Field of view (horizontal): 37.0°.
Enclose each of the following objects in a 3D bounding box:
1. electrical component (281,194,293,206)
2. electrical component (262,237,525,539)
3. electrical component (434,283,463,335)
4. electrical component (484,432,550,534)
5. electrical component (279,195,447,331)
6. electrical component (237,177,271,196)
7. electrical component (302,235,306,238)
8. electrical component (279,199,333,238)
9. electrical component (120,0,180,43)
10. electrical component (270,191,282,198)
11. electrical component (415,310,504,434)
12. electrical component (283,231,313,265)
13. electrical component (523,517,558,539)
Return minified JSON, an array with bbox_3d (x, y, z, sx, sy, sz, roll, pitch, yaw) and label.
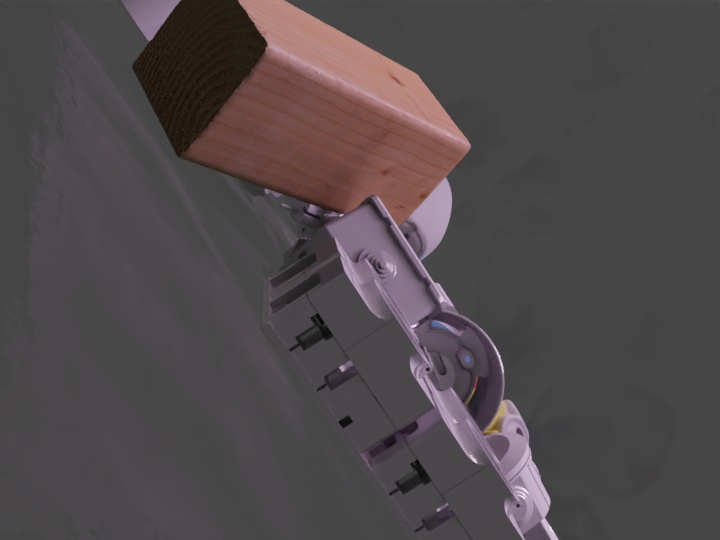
[{"bbox_3d":[-0.061,-0.093,1.145,0.047,0.055,0.055,61,3,4],"label":"electrical component"},{"bbox_3d":[0.021,0.077,0.619,0.186,0.060,0.105,56,3,-13],"label":"electrical component"},{"bbox_3d":[0.054,0.064,1.007,0.050,0.089,0.055,55,3,-29],"label":"electrical component"},{"bbox_3d":[0.086,0.151,0.737,0.051,0.080,0.080,62,2,-12],"label":"electrical component"},{"bbox_3d":[-0.002,0.011,0.715,0.099,0.048,0.100,57,-32,5],"label":"electrical component"},{"bbox_3d":[-0.088,-0.089,0.846,0.061,0.035,0.035,53,5,-28],"label":"electrical component"},{"bbox_3d":[0.000,0.000,0.995,0.108,0.060,0.108,58,-2,4],"label":"electrical component"},{"bbox_3d":[-0.042,-0.059,1.058,0.077,0.065,0.047,21,24,-32],"label":"electrical component"},{"bbox_3d":[-0.163,-0.214,0.882,0.099,0.064,0.099,49,-10,12],"label":"electrical component"},{"bbox_3d":[-0.080,-0.119,0.992,0.099,0.064,0.099,57,3,-5],"label":"electrical component"},{"bbox_3d":[0.050,0.077,0.778,0.099,0.099,0.064,57,-3,-4],"label":"electrical component"},{"bbox_3d":[-0.021,-0.015,0.797,0.040,0.078,0.040,46,19,-21],"label":"electrical component"},{"bbox_3d":[0.118,0.211,0.791,0.053,0.059,0.095,57,3,-11],"label":"electrical component"}]
